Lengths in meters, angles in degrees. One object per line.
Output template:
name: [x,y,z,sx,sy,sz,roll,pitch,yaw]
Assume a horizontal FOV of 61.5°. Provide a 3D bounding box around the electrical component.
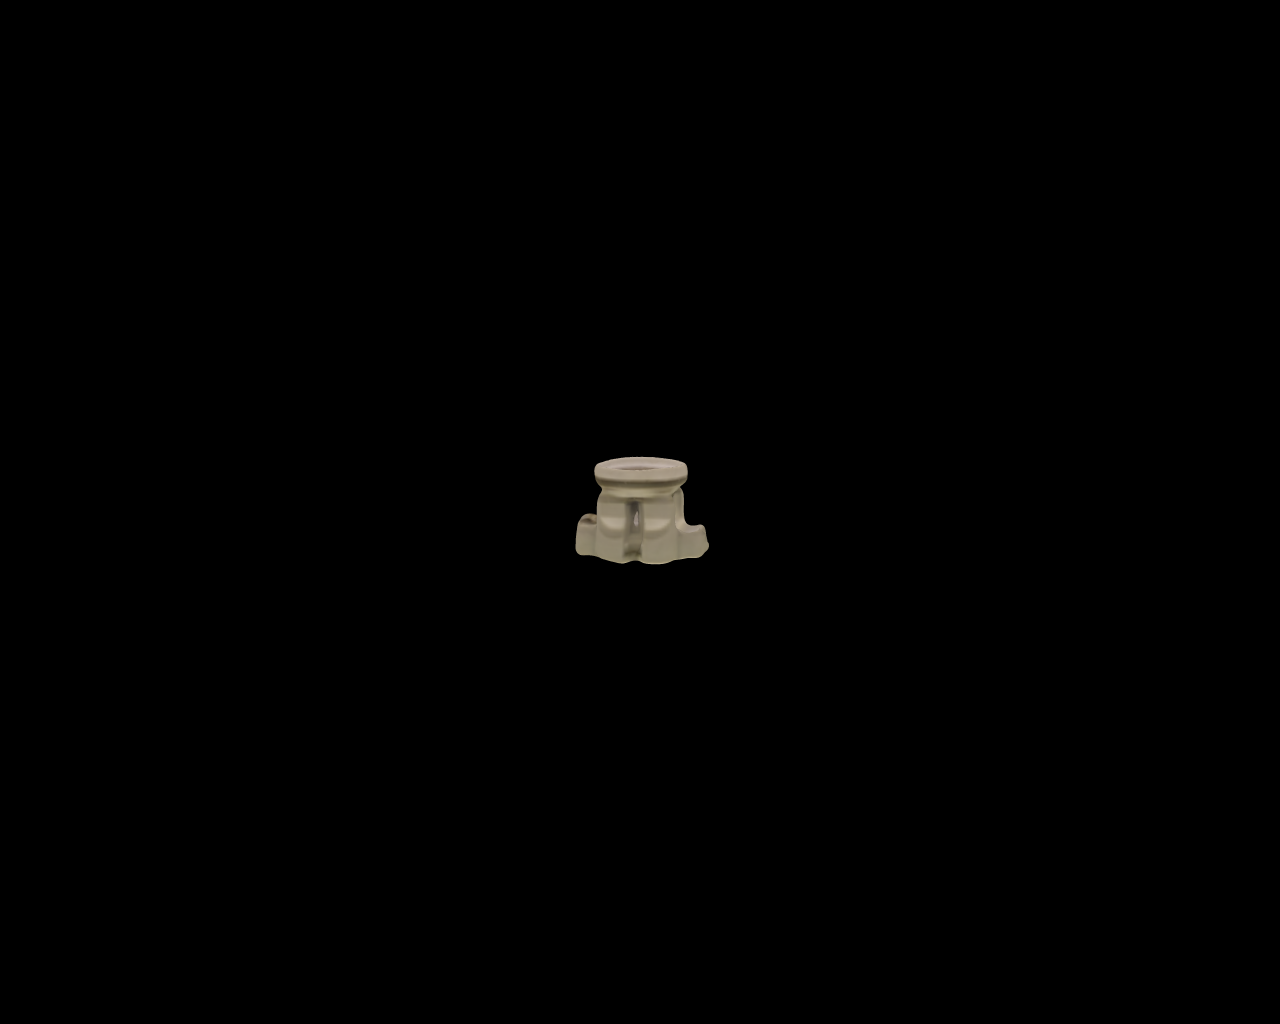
electrical component: [0.001,-0.003,0.650,0.078,0.057,0.058,2,12,12]
